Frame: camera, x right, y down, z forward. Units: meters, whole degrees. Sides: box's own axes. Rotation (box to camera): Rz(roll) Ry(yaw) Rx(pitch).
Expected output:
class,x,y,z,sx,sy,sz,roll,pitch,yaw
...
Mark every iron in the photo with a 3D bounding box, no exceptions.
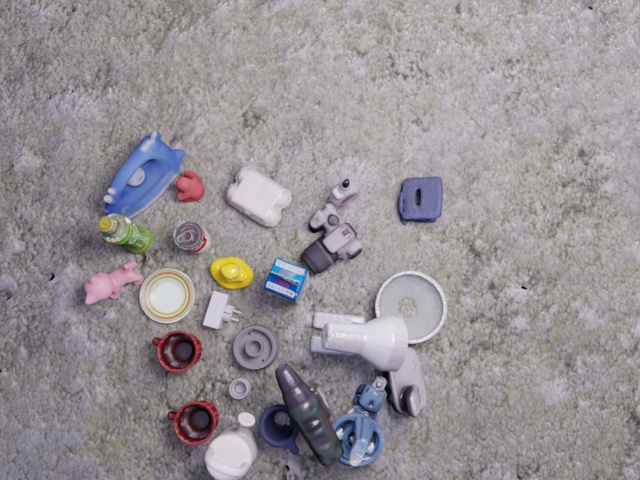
class,x,y,z,sx,sy,sz,roll,pitch,yaw
iron,-0.442,-0.145,1.356,0.118,0.141,0.258,35,83,6

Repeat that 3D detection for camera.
class,x,y,z,sx,sy,sz,roll,pitch,yaw
camera,0.012,0.005,1.352,0.137,0.101,0.143,-38,83,-5

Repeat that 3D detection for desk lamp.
class,x,y,z,sx,sy,sz,roll,pitch,yaw
desk lamp,0.080,0.219,1.262,0.203,0.213,0.118,6,81,1

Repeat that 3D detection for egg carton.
class,x,y,z,sx,sy,sz,roll,pitch,yaw
egg carton,-0.149,-0.104,1.385,0.150,0.069,0.107,30,82,5

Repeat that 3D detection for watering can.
class,x,y,z,sx,sy,sz,roll,pitch,yaw
watering can,-0.194,0.460,1.235,0.101,0.194,0.173,3,81,1

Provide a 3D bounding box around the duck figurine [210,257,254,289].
class,x,y,z,sx,sy,sz,roll,pitch,yaw
duck figurine,-0.212,0.075,1.349,0.104,0.086,0.077,18,82,3

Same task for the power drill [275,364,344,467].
class,x,y,z,sx,sy,sz,roll,pitch,yaw
power drill,-0.026,0.368,1.241,0.075,0.208,0.229,-31,82,-4

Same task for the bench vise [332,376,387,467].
class,x,y,z,sx,sy,sz,roll,pitch,yaw
bench vise,0.082,0.395,1.231,0.121,0.220,0.207,6,81,2

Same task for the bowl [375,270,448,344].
class,x,y,z,sx,sy,sz,roll,pitch,yaw
bowl,0.209,0.158,1.341,0.167,0.075,0.167,0,81,0

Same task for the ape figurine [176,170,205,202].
class,x,y,z,sx,sy,sz,roll,pitch,yaw
ape figurine,-0.319,-0.130,1.378,0.076,0.092,0.078,35,83,6

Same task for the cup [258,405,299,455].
class,x,y,z,sx,sy,sz,roll,pitch,yaw
cup,-0.081,0.424,1.290,0.092,0.095,0.117,-34,82,-5

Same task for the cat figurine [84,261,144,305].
class,x,y,z,sx,sy,sz,roll,pitch,yaw
cat figurine,-0.488,0.096,1.330,0.128,0.118,0.067,-34,82,-5

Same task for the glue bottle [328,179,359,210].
class,x,y,z,sx,sy,sz,roll,pitch,yaw
glue bottle,0.057,-0.114,1.334,0.078,0.173,0.037,-34,82,-5

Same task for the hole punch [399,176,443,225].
class,x,y,z,sx,sy,sz,roll,pitch,yaw
hole punch,0.240,-0.095,1.372,0.101,0.091,0.109,3,81,1

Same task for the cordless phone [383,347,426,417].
class,x,y,z,sx,sy,sz,roll,pitch,yaw
cordless phone,0.193,0.314,1.261,0.094,0.185,0.147,-13,81,-1
